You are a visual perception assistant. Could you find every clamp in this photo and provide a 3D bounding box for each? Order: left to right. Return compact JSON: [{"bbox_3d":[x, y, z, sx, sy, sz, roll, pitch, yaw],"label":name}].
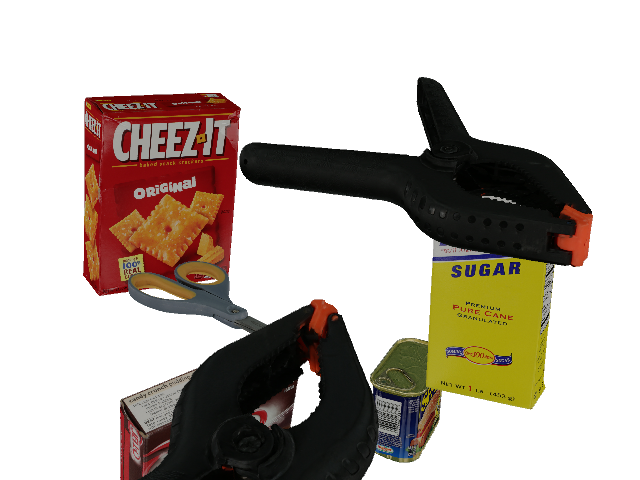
[{"bbox_3d":[-0.019,0.091,0.386,0.120,0.039,0.171,25,49,17],"label":"clamp"},{"bbox_3d":[0.063,-0.036,0.625,0.164,0.036,0.210,-21,37,-27],"label":"clamp"}]

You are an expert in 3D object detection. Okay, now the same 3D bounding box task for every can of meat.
[{"bbox_3d":[0.087,0.159,1.064,0.057,0.084,0.102,12,27,21],"label":"can of meat"}]

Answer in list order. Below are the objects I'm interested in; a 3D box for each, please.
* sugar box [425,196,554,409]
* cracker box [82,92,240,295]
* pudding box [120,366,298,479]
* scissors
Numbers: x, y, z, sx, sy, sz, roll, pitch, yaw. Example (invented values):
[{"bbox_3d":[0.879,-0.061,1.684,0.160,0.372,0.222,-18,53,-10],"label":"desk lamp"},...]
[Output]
[{"bbox_3d":[0.136,0.040,0.849,0.093,0.176,0.048,9,23,23],"label":"sugar box"},{"bbox_3d":[-0.180,-0.053,1.208,0.163,0.214,0.072,-7,25,-28],"label":"cracker box"},{"bbox_3d":[-0.072,0.121,0.681,0.113,0.090,0.039,-22,51,-31],"label":"pudding box"},{"bbox_3d":[-0.068,0.055,0.901,0.202,0.016,0.096,15,26,22],"label":"scissors"}]
